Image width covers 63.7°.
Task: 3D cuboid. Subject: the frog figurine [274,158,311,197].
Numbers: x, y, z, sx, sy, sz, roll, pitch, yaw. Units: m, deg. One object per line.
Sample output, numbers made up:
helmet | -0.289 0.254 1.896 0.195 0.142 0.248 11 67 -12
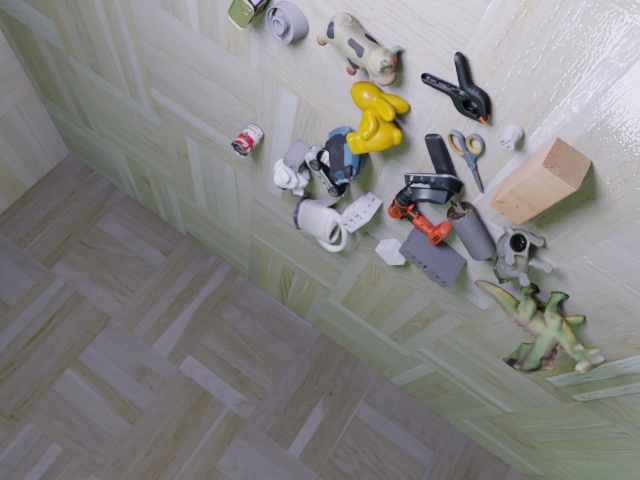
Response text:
frog figurine | -0.101 -0.221 1.717 0.139 0.123 0.157 48 175 21

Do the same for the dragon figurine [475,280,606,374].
dragon figurine | 0.605 0.262 1.484 0.412 0.246 0.120 13 151 40

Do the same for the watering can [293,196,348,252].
watering can | 0.006 -0.094 1.860 0.226 0.106 0.339 26 143 25
